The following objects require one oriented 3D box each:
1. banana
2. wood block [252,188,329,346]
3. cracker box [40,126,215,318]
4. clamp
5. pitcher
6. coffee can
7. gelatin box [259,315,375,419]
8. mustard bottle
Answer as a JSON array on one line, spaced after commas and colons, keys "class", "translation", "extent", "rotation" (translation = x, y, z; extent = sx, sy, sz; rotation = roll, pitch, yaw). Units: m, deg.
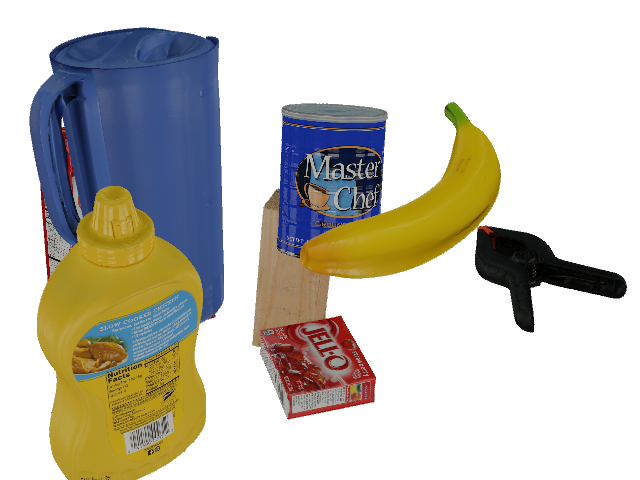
[{"class": "banana", "translation": [0.065, -0.022, 0.671], "extent": [0.070, 0.037, 0.197], "rotation": [27, 43, 20]}, {"class": "wood block", "translation": [-0.036, 0.043, 1.488], "extent": [0.090, 0.206, 0.090], "rotation": [9, 22, 8]}, {"class": "cracker box", "translation": [-0.189, -0.011, 1.058], "extent": [0.163, 0.214, 0.072], "rotation": [-15, 21, -42]}, {"class": "clamp", "translation": [0.218, 0.029, 1.063], "extent": [0.120, 0.039, 0.171], "rotation": [-8, 32, -15]}, {"class": "pitcher", "translation": [-0.149, -0.046, 0.882], "extent": [0.149, 0.243, 0.145], "rotation": [-6, 24, -8]}, {"class": "coffee can", "translation": [0.010, -0.059, 1.046], "extent": [0.103, 0.140, 0.103], "rotation": [3, 13, -1]}, {"class": "gelatin box", "translation": [-0.004, 0.100, 0.866], "extent": [0.073, 0.030, 0.089], "rotation": [-9, 34, -14]}, {"class": "mustard bottle", "translation": [-0.113, 0.053, 0.611], "extent": [0.096, 0.192, 0.058], "rotation": [-21, 44, -30]}]
